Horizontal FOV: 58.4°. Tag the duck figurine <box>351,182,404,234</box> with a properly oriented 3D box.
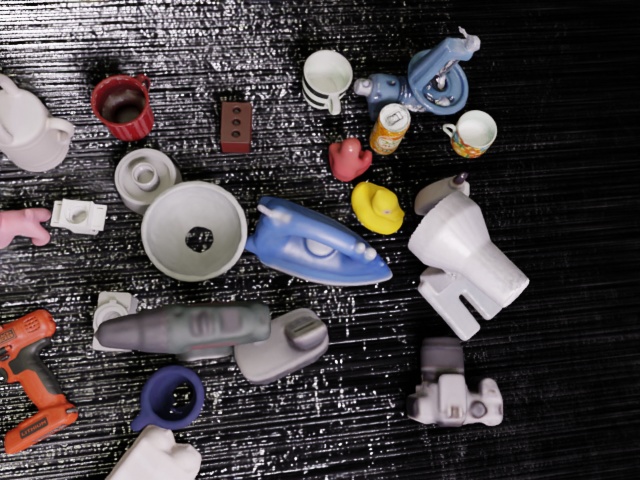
[{"bbox_3d":[0.103,-0.063,0.979,0.104,0.086,0.077,45,77,6],"label":"duck figurine"}]

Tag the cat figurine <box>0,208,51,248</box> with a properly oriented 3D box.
[{"bbox_3d":[-0.505,-0.030,0.896,0.128,0.117,0.067,-8,78,-7],"label":"cat figurine"}]

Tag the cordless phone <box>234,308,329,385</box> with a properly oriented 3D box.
[{"bbox_3d":[-0.056,0.157,0.861,0.148,0.185,0.094,-28,81,-11],"label":"cordless phone"}]

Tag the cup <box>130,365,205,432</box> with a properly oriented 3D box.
[{"bbox_3d":[-0.228,0.247,0.870,0.118,0.095,0.091,-38,83,-12],"label":"cup"}]

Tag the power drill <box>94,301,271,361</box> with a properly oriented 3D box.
[{"bbox_3d":[-0.187,0.135,0.842,0.229,0.208,0.075,-6,77,-7],"label":"power drill"}]

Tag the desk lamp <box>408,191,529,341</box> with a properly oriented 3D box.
[{"bbox_3d":[0.228,0.043,0.901,0.118,0.213,0.203,-39,83,-12],"label":"desk lamp"}]

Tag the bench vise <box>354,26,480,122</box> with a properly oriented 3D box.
[{"bbox_3d":[0.172,-0.263,0.964,0.207,0.219,0.121,-22,80,-10],"label":"bench vise"}]

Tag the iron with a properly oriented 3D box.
[{"bbox_3d":[0.009,0.003,0.926,0.258,0.141,0.119,19,76,-1],"label":"iron"}]

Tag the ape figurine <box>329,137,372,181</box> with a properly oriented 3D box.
[{"bbox_3d":[0.051,-0.147,0.991,0.078,0.092,0.076,32,76,3],"label":"ape figurine"}]

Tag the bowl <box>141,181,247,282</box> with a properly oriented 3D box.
[{"bbox_3d":[-0.202,-0.008,0.943,0.167,0.074,0.167,1,77,-5],"label":"bowl"}]

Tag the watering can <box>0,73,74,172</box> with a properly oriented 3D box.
[{"bbox_3d":[-0.483,-0.184,0.895,0.173,0.194,0.101,-18,79,-9],"label":"watering can"}]

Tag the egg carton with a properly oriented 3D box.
[{"bbox_3d":[-0.255,0.359,0.854,0.107,0.069,0.150,35,76,3],"label":"egg carton"}]

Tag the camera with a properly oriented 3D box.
[{"bbox_3d":[0.215,0.225,0.915,0.143,0.100,0.137,1,77,-5],"label":"camera"}]

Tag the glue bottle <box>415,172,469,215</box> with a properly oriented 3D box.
[{"bbox_3d":[0.212,-0.079,0.948,0.078,0.173,0.037,3,76,-4],"label":"glue bottle"}]
